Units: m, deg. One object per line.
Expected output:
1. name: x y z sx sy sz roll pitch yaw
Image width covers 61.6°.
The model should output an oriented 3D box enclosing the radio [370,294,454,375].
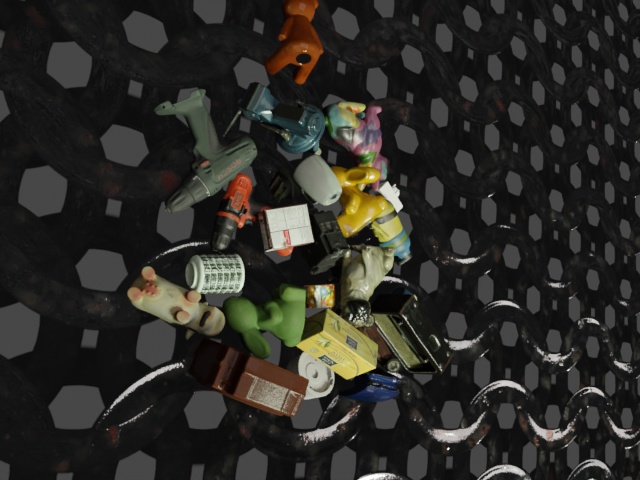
1. radio: 0.231 0.241 1.369 0.229 0.131 0.073 53 57 -19

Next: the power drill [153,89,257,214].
1. power drill: -0.258 -0.191 1.104 0.232 0.086 0.207 -31 97 -20

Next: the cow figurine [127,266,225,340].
1. cow figurine: -0.277 0.132 1.043 0.195 0.127 0.085 28 68 -14

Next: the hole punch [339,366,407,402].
1. hole punch: 0.121 0.350 1.293 0.142 0.116 0.092 24 79 -31

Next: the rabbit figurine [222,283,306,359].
1. rabbit figurine: -0.127 0.169 1.156 0.170 0.121 0.159 5 86 -16

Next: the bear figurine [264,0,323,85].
1. bear figurine: -0.064 -0.495 1.281 0.120 0.132 0.196 7 62 -36

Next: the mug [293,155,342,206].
1. mug: -0.005 -0.124 1.250 0.081 0.109 0.107 -18 58 -41

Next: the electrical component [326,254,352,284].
1. electrical component: 0.049 0.071 1.328 0.094 0.021 0.063 -23 97 -34

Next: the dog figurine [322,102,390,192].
1. dog figurine: 0.094 -0.227 1.348 0.191 0.109 0.219 -4 89 -37

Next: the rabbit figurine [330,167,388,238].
1. rabbit figurine: 0.069 -0.112 1.293 0.173 0.162 0.122 50 27 11

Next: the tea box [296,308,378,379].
1. tea box: 0.039 0.235 1.206 0.169 0.098 0.068 37 41 -23

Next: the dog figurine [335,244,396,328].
1. dog figurine: 0.110 0.107 1.272 0.172 0.121 0.190 3 90 -38

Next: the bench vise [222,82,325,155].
1. bench vise: -0.073 -0.253 1.213 0.240 0.224 0.129 35 66 -60

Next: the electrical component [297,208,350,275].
1. electrical component: -0.003 -0.004 1.235 0.058 0.115 0.134 -11 66 -37

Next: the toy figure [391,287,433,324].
1. toy figure: 0.245 0.192 1.431 0.154 0.064 0.058 55 20 -23

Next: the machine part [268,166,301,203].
1. machine part: -0.080 -0.122 1.209 0.084 0.039 0.139 60 14 -6

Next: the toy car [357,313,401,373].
1. toy car: 0.133 0.247 1.326 0.053 0.089 0.202 -31 105 -11

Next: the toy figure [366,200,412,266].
1. toy figure: 0.181 -0.023 1.395 0.089 0.082 0.180 -40 106 -12

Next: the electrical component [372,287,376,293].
1. electrical component: 0.110 0.110 1.353 0.078 0.045 0.102 42 63 -24

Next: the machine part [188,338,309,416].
1. machine part: -0.142 0.271 1.057 0.201 0.202 0.087 31 71 -29
